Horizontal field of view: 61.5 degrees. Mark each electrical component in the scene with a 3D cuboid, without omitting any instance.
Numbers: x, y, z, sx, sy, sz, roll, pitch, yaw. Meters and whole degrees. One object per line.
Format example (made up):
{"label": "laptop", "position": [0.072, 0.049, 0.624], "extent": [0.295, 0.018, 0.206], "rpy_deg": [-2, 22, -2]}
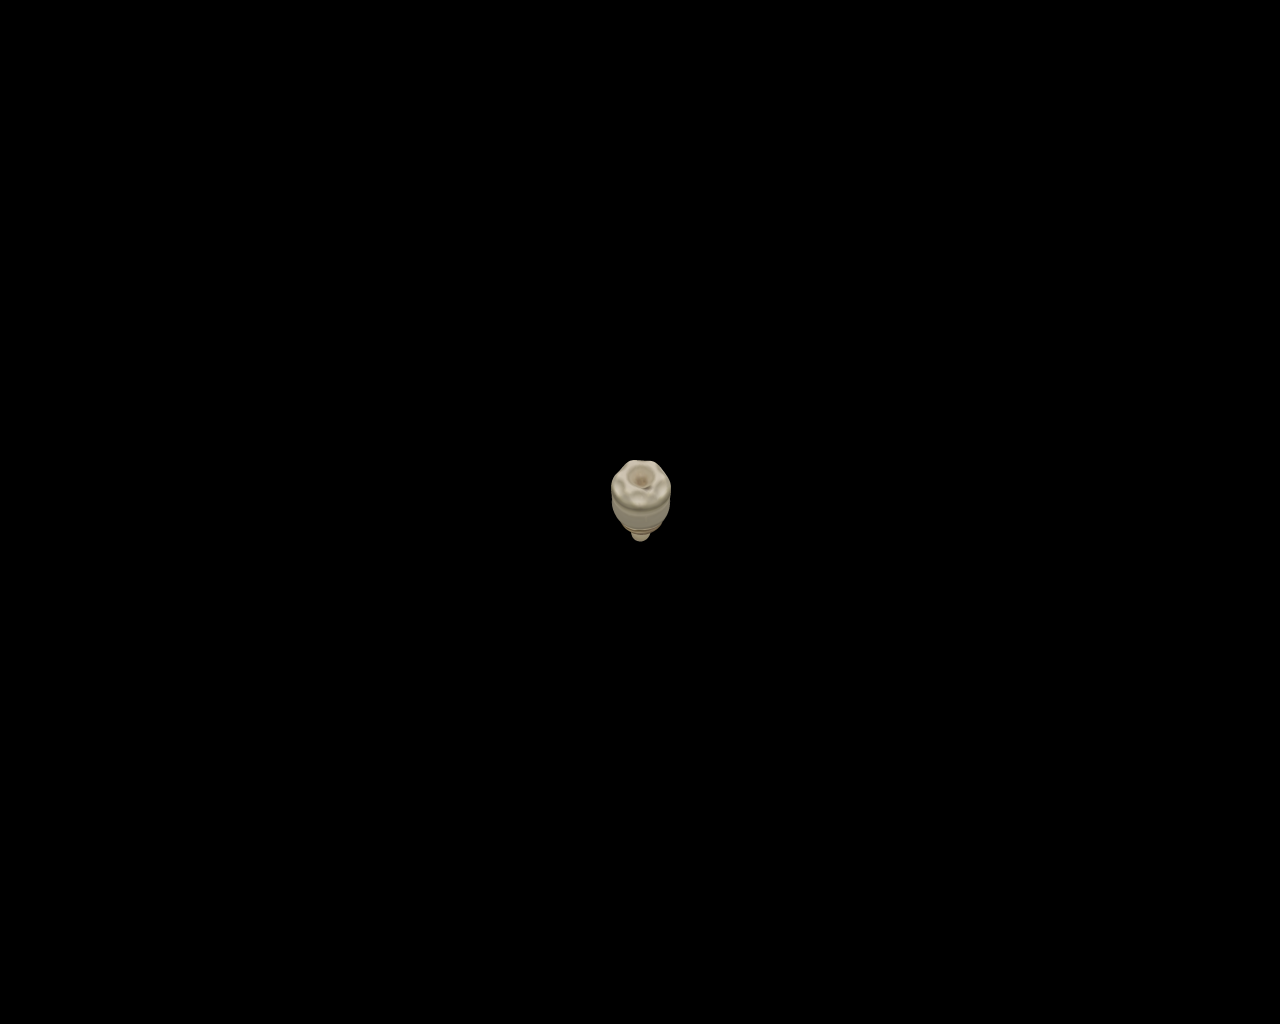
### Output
{"label": "electrical component", "position": [0.001, -0.003, 0.650], "extent": [0.035, 0.035, 0.061], "rpy_deg": [0, -39, 0]}
